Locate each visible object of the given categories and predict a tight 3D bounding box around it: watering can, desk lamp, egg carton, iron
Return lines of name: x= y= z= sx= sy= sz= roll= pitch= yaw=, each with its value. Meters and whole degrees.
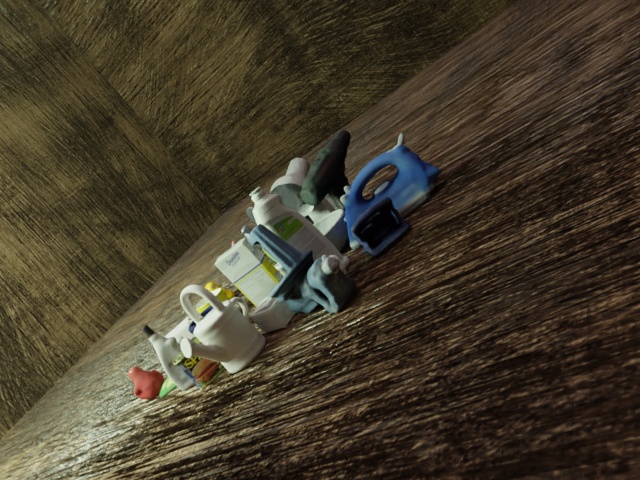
watering can: x=-0.210 y=0.173 z=1.162 sx=0.101 sy=0.194 sz=0.173 roll=-35 pitch=14 yaw=21
desk lamp: x=-0.027 y=-0.115 z=1.570 sx=0.117 sy=0.214 sz=0.203 roll=-31 pitch=16 yaw=32
egg carton: x=-0.373 y=0.273 z=1.560 sx=0.150 sy=0.069 sz=0.107 roll=-42 pitch=13 yaw=-7
iron: x=0.132 y=-0.109 z=1.266 sx=0.258 sy=0.141 sz=0.118 roll=-38 pitch=13 yaw=6

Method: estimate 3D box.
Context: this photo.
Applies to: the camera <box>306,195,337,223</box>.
camera: x=-0.025 y=-0.110 z=1.801 sx=0.143 sy=0.101 sz=0.136 roll=-39 pitch=13 yaw=4

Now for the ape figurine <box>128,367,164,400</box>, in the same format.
ape figurine: x=-0.440 y=0.352 z=1.433 sx=0.078 sy=0.092 sz=0.076 roll=-43 pitch=14 yaw=-15

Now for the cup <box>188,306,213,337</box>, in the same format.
cup: x=-0.240 y=0.208 z=1.349 sx=0.117 sy=0.095 sz=0.092 roll=-28 pitch=18 yaw=41

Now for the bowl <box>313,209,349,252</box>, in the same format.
bowl: x=0.013 y=0.005 z=1.369 sx=0.167 sy=0.075 sz=0.167 roll=-37 pitch=13 yaw=11

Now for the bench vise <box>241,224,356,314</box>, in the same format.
bench vise: x=-0.042 y=0.038 z=1.084 sx=0.207 sy=0.220 sz=0.122 roll=-29 pitch=17 yaw=38

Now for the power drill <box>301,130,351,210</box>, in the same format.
power drill: x=0.059 y=-0.136 z=1.409 sx=0.075 sy=0.208 sz=0.230 roll=-22 pitch=22 yaw=52

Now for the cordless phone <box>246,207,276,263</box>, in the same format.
cordless phone: x=-0.157 y=-0.026 z=1.698 sx=0.094 sy=0.185 sz=0.147 roll=-46 pitch=15 yaw=-25

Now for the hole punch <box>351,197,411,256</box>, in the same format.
hole punch: x=0.113 y=-0.030 z=1.171 sx=0.109 sy=0.091 sz=0.101 roll=-40 pitch=13 yaw=-3

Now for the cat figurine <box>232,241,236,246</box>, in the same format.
cat figurine: x=-0.251 y=0.058 z=1.832 sx=0.067 sy=0.118 sz=0.127 roll=-38 pitch=13 yaw=6

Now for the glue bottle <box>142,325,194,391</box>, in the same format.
glue bottle: x=-0.333 y=0.254 z=1.282 sx=0.078 sy=0.173 sz=0.037 roll=-39 pitch=13 yaw=3

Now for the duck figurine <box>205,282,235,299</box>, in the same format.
duck figurine: x=-0.306 y=0.161 z=1.711 sx=0.077 sy=0.086 sz=0.104 roll=-38 pitch=13 yaw=7
